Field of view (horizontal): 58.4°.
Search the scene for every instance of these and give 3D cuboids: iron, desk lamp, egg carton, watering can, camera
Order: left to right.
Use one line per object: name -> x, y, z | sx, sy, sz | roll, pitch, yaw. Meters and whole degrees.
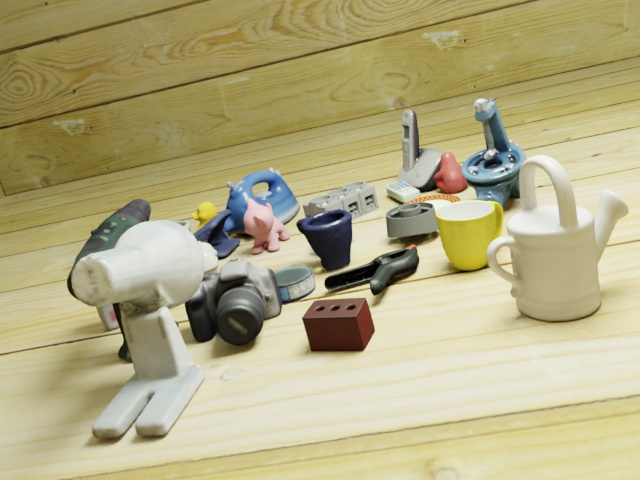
desk lamp -> -0.217, 0.095, 0.710 | 0.117, 0.214, 0.203 | -9, 18, 13
egg carton -> -0.269, 0.056, 1.104 | 0.150, 0.069, 0.107 | -16, 18, -8
camera -> -0.134, 0.093, 0.841 | 0.143, 0.101, 0.136 | -13, 18, 0
iron -> -0.136, -0.106, 1.379 | 0.118, 0.141, 0.259 | -2, 21, 31
watering can -> 0.287, -0.012, 0.700 | 0.173, 0.194, 0.100 | -23, 20, -27

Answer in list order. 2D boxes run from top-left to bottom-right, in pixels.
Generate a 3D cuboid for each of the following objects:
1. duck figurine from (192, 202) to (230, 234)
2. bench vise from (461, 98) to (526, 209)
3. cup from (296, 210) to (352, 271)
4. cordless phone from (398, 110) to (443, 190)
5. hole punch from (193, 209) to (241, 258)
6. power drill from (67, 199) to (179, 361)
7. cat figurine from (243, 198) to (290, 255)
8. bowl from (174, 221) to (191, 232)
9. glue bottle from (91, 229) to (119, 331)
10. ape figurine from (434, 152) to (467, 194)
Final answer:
duck figurine -> -0.265, -0.050, 1.396 | 0.104, 0.086, 0.077 | -7, 19, 20
bench vise -> 0.334, -0.174, 1.116 | 0.121, 0.220, 0.208 | -7, 19, 19
cup -> 0.009, 0.004, 1.018 | 0.117, 0.095, 0.092 | 2, 24, 40
cordless phone -> 0.238, -0.218, 1.377 | 0.094, 0.185, 0.147 | -19, 19, -18
hole punch -> -0.241, -0.010, 1.248 | 0.101, 0.091, 0.109 | -8, 19, 16
power drill -> -0.288, 0.063, 0.870 | 0.075, 0.209, 0.229 | -10, 18, 10
cat figurine -> -0.119, -0.037, 1.197 | 0.067, 0.118, 0.128 | -8, 19, 16
bowl -> -0.363, 0.018, 1.280 | 0.167, 0.075, 0.167 | -12, 18, 4
glue bottle -> -0.357, 0.063, 0.976 | 0.078, 0.173, 0.037 | -25, 21, -32
ape figurine -> 0.296, -0.156, 1.297 | 0.077, 0.092, 0.076 | -8, 19, 16
